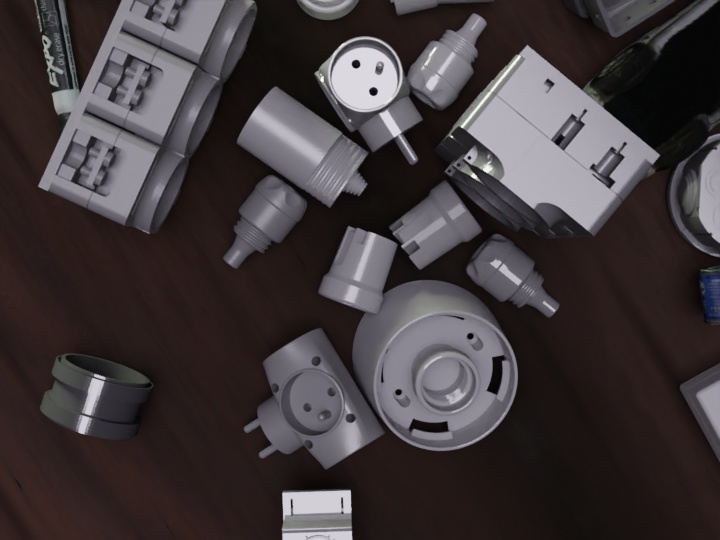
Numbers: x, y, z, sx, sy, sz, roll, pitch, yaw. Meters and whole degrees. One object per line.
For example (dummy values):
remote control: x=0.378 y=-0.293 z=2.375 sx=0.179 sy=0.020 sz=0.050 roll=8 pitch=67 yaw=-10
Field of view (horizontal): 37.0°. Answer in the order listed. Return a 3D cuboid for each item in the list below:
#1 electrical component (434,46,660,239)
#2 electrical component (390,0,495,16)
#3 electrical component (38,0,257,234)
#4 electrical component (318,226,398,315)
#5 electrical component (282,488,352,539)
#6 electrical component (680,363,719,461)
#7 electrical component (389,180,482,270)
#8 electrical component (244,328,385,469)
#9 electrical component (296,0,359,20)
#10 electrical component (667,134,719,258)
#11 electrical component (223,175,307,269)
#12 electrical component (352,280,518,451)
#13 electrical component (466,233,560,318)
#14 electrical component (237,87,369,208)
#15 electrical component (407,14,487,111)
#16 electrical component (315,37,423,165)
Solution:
electrical component: x=0.097 y=-0.063 z=0.616 sx=0.089 sy=0.150 sz=0.061 roll=39 pitch=90 yaw=-2
electrical component: x=0.048 y=-0.181 z=0.667 sx=0.065 sy=0.044 sz=0.044 roll=-12 pitch=92 yaw=5
electrical component: x=-0.121 y=-0.103 z=0.643 sx=0.062 sy=0.089 sz=0.150 roll=25 pitch=92 yaw=-1
electrical component: x=0.000 y=0.000 z=0.674 sx=0.040 sy=0.040 sz=0.046 roll=20 pitch=87 yaw=-1
electrical component: x=-0.025 y=0.174 z=0.667 sx=0.042 sy=0.064 sz=0.081 roll=-1 pitch=92 yaw=0
electrical component: x=0.246 y=0.101 z=0.660 sx=0.047 sy=0.075 sz=0.083 roll=-29 pitch=92 yaw=1
electrical component: x=0.047 y=-0.027 z=0.673 sx=0.046 sy=0.040 sz=0.040 roll=-36 pitch=92 yaw=6
electrical component: x=-0.037 y=0.089 z=0.672 sx=0.079 sy=0.044 sz=0.077 roll=-34 pitch=82 yaw=16
electrical component: x=-0.020 y=-0.178 z=0.655 sx=0.043 sy=0.062 sz=0.043 roll=0 pitch=92 yaw=0
electrical component: x=0.237 y=-0.047 z=0.667 sx=0.080 sy=0.051 sz=0.080 roll=0 pitch=92 yaw=0
electrical component: x=-0.063 y=-0.028 z=0.674 sx=0.035 sy=0.035 sz=0.061 roll=39 pitch=94 yaw=-2
electrical component: x=0.048 y=0.061 z=0.675 sx=0.099 sy=0.064 sz=0.099 roll=-2 pitch=103 yaw=-8
electrical component: x=0.099 y=0.007 z=0.677 sx=0.061 sy=0.035 sz=0.035 roll=39 pitch=91 yaw=-3
electrical component: x=-0.031 y=-0.073 z=0.668 sx=0.081 sy=0.043 sz=0.043 roll=35 pitch=91 yaw=-2
electrical component: x=0.057 y=-0.132 z=0.672 sx=0.035 sy=0.035 sz=0.061 roll=36 pitch=88 yaw=-2
electrical component: x=0.012 y=-0.098 z=0.651 sx=0.044 sy=0.077 sz=0.079 roll=-33 pitch=93 yaw=1
